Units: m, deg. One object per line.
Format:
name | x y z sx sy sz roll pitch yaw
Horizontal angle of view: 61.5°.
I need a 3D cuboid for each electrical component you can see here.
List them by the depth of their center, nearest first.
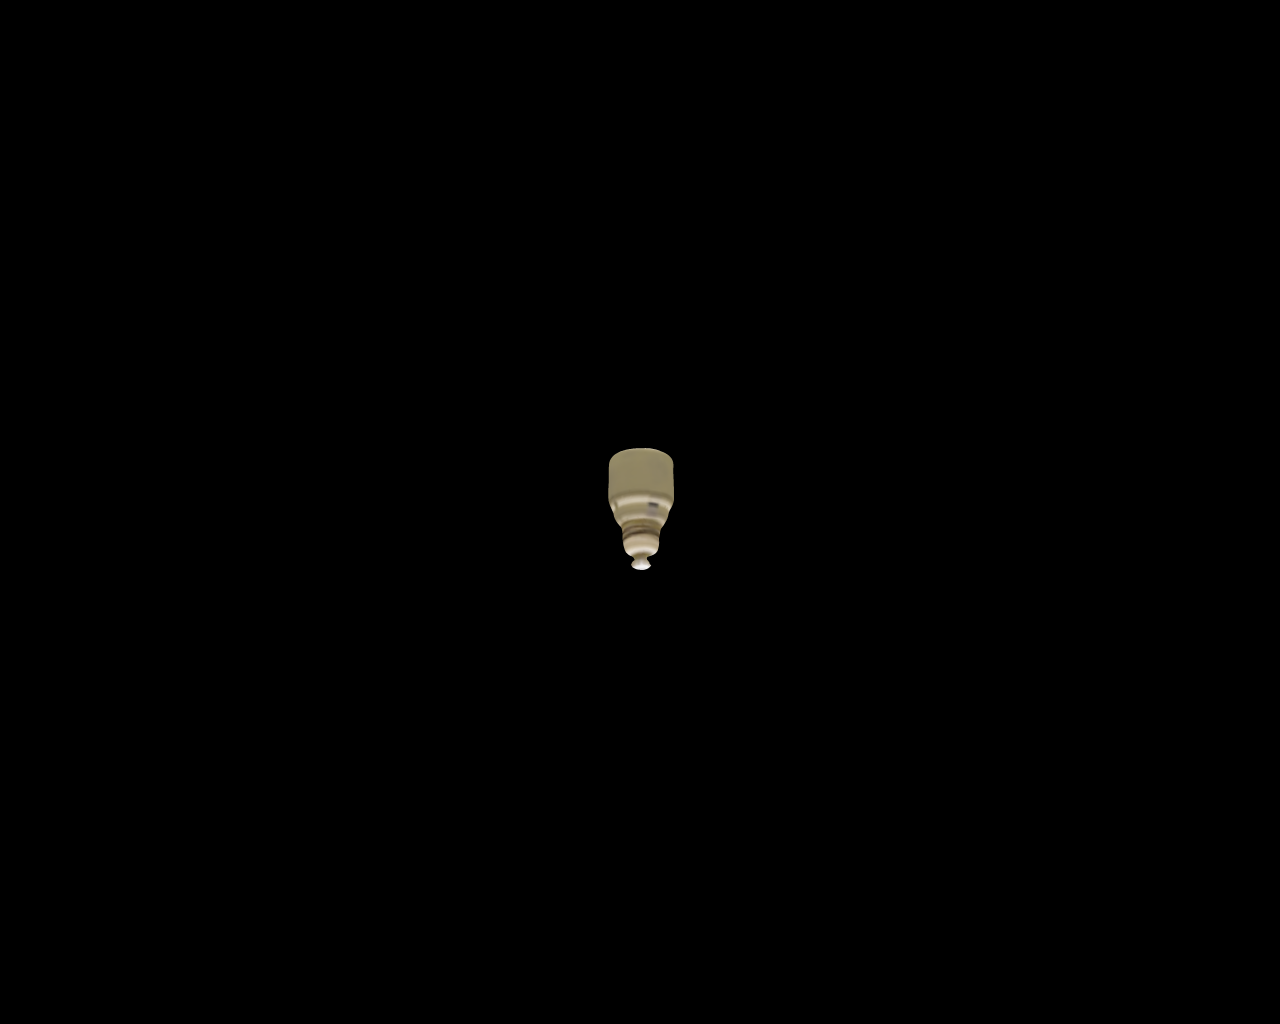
electrical component | 0.001 -0.003 0.650 0.040 0.078 0.040 0 -20 0
